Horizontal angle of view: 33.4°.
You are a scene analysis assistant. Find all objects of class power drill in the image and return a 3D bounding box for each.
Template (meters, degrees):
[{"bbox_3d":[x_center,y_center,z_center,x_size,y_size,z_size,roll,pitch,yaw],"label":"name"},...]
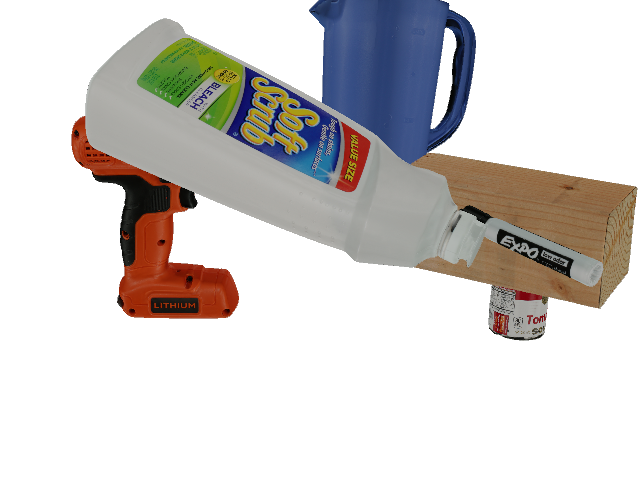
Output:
[{"bbox_3d":[-0.112,-0.024,0.919,0.184,0.188,0.057,1,27,4],"label":"power drill"}]

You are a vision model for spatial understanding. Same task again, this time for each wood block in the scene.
[{"bbox_3d":[0.176,-0.015,0.993,0.206,0.090,0.090,12,26,29],"label":"wood block"}]

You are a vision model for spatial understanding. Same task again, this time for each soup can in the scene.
[{"bbox_3d":[0.235,0.059,1.255,0.068,0.102,0.068,2,16,-1],"label":"soup can"}]

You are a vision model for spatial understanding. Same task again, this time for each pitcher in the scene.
[{"bbox_3d":[0.071,-0.143,1.148,0.149,0.243,0.144,8,10,25],"label":"pitcher"}]

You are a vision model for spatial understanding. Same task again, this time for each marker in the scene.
[{"bbox_3d":[0.147,0.002,0.769,0.121,0.020,0.020,28,18,39],"label":"marker"}]

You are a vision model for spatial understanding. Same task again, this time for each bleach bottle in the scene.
[{"bbox_3d":[-0.015,-0.052,0.658,0.251,0.068,0.102,24,44,13],"label":"bleach bottle"}]
